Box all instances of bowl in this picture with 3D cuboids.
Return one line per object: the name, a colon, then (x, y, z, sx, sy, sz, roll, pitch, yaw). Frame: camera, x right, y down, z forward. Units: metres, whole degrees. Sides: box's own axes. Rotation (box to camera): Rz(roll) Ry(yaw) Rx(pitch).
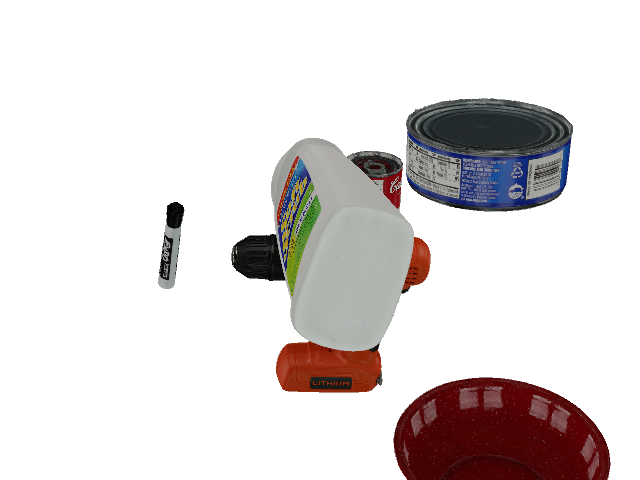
bowl: (0.136, 0.176, 0.819, 0.162, 0.055, 0.162, 0, 33, 0)

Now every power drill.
power drill: (0.002, 0.068, 1.026, 0.184, 0.188, 0.057, 3, 43, -7)

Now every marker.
marker: (-0.164, 0.005, 1.173, 0.020, 0.121, 0.020, 8, 42, -7)

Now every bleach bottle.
bleach bottle: (0.000, -0.013, 0.797, 0.068, 0.103, 0.251, 15, 14, -16)

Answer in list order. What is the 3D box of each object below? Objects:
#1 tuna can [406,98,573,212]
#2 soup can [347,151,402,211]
tuna can: (0.088, -0.046, 0.561, 0.086, 0.034, 0.086, 0, 25, 0)
soup can: (0.060, -0.045, 1.254, 0.068, 0.102, 0.068, 1, 28, -1)
